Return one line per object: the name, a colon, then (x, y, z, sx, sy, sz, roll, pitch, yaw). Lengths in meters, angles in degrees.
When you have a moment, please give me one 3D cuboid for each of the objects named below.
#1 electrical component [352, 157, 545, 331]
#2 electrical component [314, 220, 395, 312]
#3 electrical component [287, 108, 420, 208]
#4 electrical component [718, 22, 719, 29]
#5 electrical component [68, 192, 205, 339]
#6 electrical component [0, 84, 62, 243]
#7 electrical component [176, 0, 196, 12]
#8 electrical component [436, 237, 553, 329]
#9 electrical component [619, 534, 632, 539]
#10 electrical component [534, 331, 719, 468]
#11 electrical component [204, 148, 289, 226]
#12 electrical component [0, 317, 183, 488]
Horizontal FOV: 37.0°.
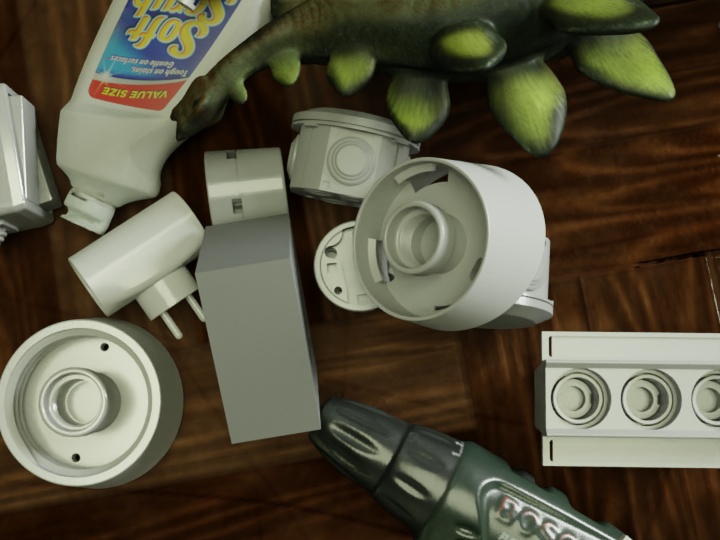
electrical component: (0.047, -0.016, 0.603, 0.099, 0.064, 0.099, -5, 81, 36)
electrical component: (0.000, 0.000, 0.668, 0.055, 0.047, 0.055, 0, 83, 1)
electrical component: (-0.006, -0.067, 0.661, 0.080, 0.080, 0.051, 11, 88, 2)
electrical component: (0.277, -0.154, 0.674, 0.077, 0.065, 0.047, 44, 86, 5)
electrical component: (-0.126, 0.005, 0.667, 0.077, 0.043, 0.079, -35, 93, -15)
electrical component: (-0.227, -0.061, 0.671, 0.061, 0.061, 0.096, -12, 83, -1)
electrical component: (-0.083, -0.188, 0.630, 0.040, 0.040, 0.078, 29, 89, 4)
electrical component: (0.077, 0.006, 0.651, 0.080, 0.080, 0.051, 4, 78, 1)
electrical component: (0.130, 0.212, 0.568, 0.079, 0.063, 0.121, 40, 80, 0)
electrical component: (0.169, 0.078, 0.649, 0.121, 0.063, 0.078, 1, 83, 1)
electrical component: (-0.070, -0.049, 0.672, 0.047, 0.055, 0.055, -7, 83, -4)
electrical component: (-0.166, 0.080, 0.654, 0.108, 0.060, 0.108, 0, 83, 1)
